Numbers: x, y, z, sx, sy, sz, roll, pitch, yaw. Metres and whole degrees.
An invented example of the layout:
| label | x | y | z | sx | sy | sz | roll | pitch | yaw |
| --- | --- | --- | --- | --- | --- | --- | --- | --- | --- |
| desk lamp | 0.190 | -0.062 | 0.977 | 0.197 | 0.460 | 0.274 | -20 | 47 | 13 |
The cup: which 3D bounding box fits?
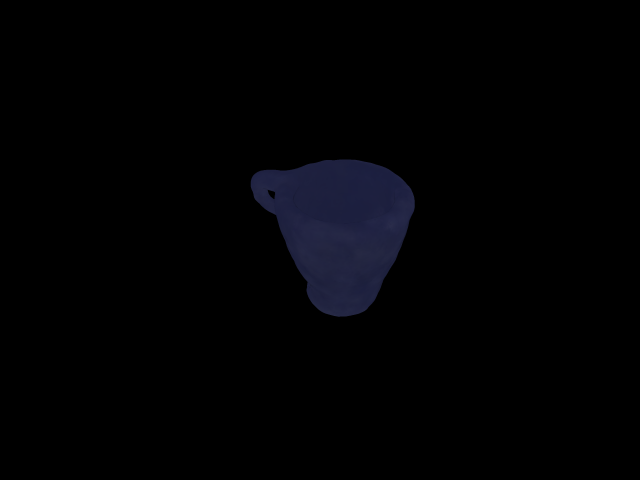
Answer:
| label | x | y | z | sx | sy | sz | roll | pitch | yaw |
| --- | --- | --- | --- | --- | --- | --- | --- | --- | --- |
| cup | 0.004 | 0.001 | 0.400 | 0.117 | 0.095 | 0.092 | 17 | 40 | 22 |
